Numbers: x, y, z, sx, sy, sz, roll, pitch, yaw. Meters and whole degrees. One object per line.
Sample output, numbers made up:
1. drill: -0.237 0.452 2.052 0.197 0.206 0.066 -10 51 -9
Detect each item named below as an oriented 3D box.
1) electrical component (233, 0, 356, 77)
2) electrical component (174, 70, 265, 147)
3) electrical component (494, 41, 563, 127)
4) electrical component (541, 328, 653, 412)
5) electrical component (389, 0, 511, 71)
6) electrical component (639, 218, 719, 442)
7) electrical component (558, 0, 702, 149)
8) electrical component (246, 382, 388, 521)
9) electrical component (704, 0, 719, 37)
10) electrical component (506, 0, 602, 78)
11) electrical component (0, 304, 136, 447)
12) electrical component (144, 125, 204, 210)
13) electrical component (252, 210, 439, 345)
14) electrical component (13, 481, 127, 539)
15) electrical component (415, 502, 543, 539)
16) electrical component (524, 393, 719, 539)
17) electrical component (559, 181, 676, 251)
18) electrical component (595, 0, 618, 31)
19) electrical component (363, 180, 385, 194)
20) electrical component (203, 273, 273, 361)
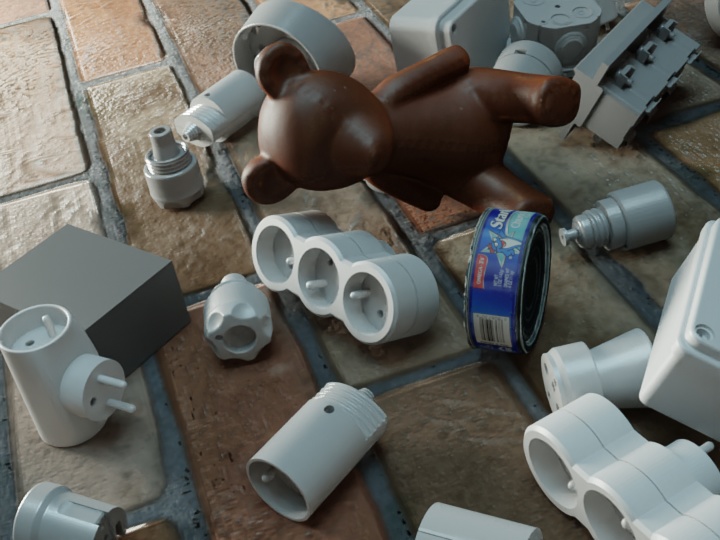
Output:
1. electrical component: -0.058 -0.186 0.930 0.099 0.099 0.064 12 48 28
2. electrical component: -0.122 -0.132 0.915 0.043 0.043 0.081 17 45 33
3. electrical component: 0.129 -0.148 0.863 0.055 0.055 0.047 9 44 25
4. electrical component: 0.132 0.059 0.591 0.055 0.045 0.045 -13 36 -2
5. electrical component: 0.082 -0.202 0.927 0.057 0.078 0.113 12 42 31
6. electrical component: 0.212 0.041 0.555 0.109 0.056 0.108 26 45 6
7. electrical component: 0.209 -0.150 0.829 0.063 0.078 0.121 37 52 10
8. electrical component: -0.019 0.093 0.586 0.043 0.043 0.081 18 45 34
9. electrical component: 0.331 -0.233 0.903 0.080 0.080 0.051 -1 32 14
10. electrical component: 0.167 -0.203 0.921 0.080 0.051 0.080 -1 43 1
11. electrical component: -0.166 0.066 0.632 0.079 0.077 0.043 11 41 26
12. electrical component: -0.148 -0.082 0.838 0.043 0.062 0.043 -7 36 5
13. electrical component: 0.000 0.000 0.701 0.074 0.052 0.138 -11 28 -43
14. electrical component: -0.152 0.136 0.567 0.046 0.040 0.040 10 41 18
15. electrical component: 0.069 0.139 0.501 0.081 0.043 0.043 9 41 25
16. electrical component: 0.149 0.106 0.517 0.074 0.052 0.138 -25 38 -19
17. electrical component: 0.170 -0.032 0.707 0.078 0.040 0.040 -16 37 -6
18. electrical component: 0.207 -0.254 0.970 0.040 0.078 0.040 -15 22 6
19. electrical component: -0.007 -0.114 0.835 0.138 0.073 0.052 24 48 38
20. electrical component: -0.079 0.026 0.692 0.043 0.043 0.062 -13 35 -2
